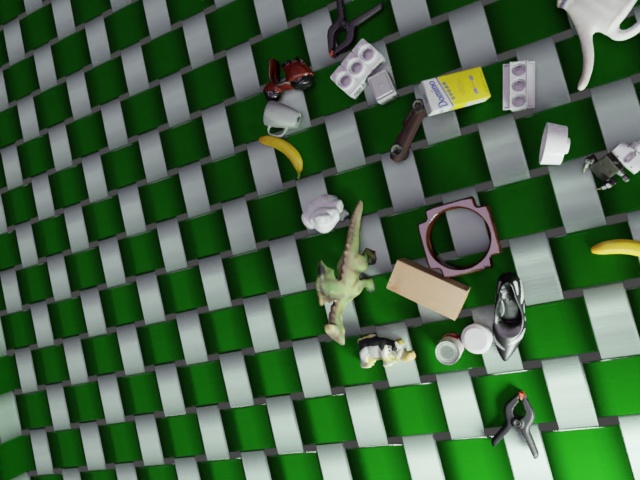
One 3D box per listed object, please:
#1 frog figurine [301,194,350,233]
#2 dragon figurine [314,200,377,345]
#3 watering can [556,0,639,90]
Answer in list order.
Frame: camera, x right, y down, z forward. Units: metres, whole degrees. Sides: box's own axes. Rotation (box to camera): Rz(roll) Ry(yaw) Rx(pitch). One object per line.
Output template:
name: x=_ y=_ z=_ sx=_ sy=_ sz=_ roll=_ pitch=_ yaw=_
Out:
frog figurine: x=0.005 y=-0.077 z=1.538 sx=0.136 sy=0.159 sz=0.123 roll=-16 pitch=84 yaw=22
dragon figurine: x=0.062 y=0.090 z=1.476 sx=0.122 sy=0.243 sz=0.409 roll=1 pitch=93 yaw=27
watering can: x=0.693 y=-0.569 z=1.286 sx=0.226 sy=0.104 sz=0.344 roll=41 pitch=105 yaw=18
